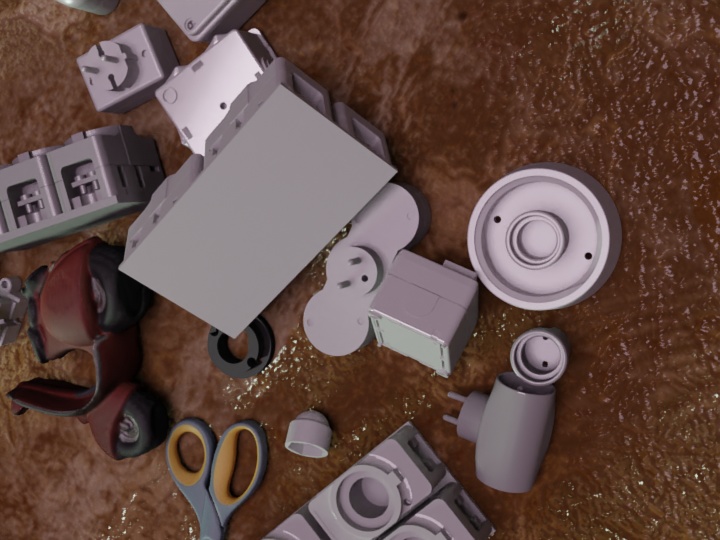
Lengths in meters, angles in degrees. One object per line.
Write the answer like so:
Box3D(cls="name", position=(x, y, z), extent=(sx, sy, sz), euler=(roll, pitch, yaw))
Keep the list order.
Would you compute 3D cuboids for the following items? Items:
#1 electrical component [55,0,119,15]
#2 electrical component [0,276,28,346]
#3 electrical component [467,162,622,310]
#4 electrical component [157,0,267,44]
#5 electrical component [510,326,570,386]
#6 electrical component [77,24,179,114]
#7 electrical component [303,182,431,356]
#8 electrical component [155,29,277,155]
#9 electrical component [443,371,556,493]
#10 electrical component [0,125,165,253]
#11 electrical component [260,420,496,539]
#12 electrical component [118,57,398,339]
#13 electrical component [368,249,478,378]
Box3D(cls="electrical component", position=(-0.216, -0.255, 0.848), extent=(0.054, 0.059, 0.095), euler=(27, 102, 14))
Box3D(cls="electrical component", position=(-0.316, 0.038, 0.907), extent=(0.048, 0.055, 0.066), euler=(26, 102, 14))
Box3D(cls="electrical component", position=(0.127, -0.022, 0.758), extent=(0.108, 0.060, 0.108), euler=(2, 95, 17))
Box3D(cls="electrical component", position=(-0.114, -0.246, 0.818), extent=(0.109, 0.056, 0.108), euler=(-42, 82, 16))
Box3D(cls="electrical component", position=(0.131, 0.060, 0.772), extent=(0.040, 0.046, 0.040), euler=(2, 95, 18))
Box3D(cls="electrical component", position=(-0.188, -0.157, 0.839), extent=(0.066, 0.077, 0.047), euler=(-23, 88, 18))
Box3D(cls="electrical component", position=(0.000, 0.000, 0.794), extent=(0.052, 0.074, 0.138), euler=(28, 102, 14))
Box3D(cls="electrical component", position=(-0.096, -0.125, 0.824), extent=(0.100, 0.048, 0.099), euler=(-34, 88, 17))
Box3D(cls="electrical component", position=(0.097, 0.112, 0.788), extent=(0.079, 0.043, 0.077), euler=(18, 107, 28))
Box3D(cls="electrical component", position=(-0.242, -0.063, 0.857), extent=(0.150, 0.089, 0.061), euler=(-16, 90, 18))
Box3D(cls="electrical component", position=(-0.005, 0.217, 0.822), extent=(0.186, 0.060, 0.105), euler=(-41, 82, 17))
Box3D(cls="electrical component", position=(-0.077, -0.051, 0.788), extent=(0.105, 0.060, 0.186), euler=(34, 114, -26))
Box3D(cls="electrical component", position=(0.050, 0.031, 0.779), extent=(0.062, 0.096, 0.061), euler=(24, 74, 14))
